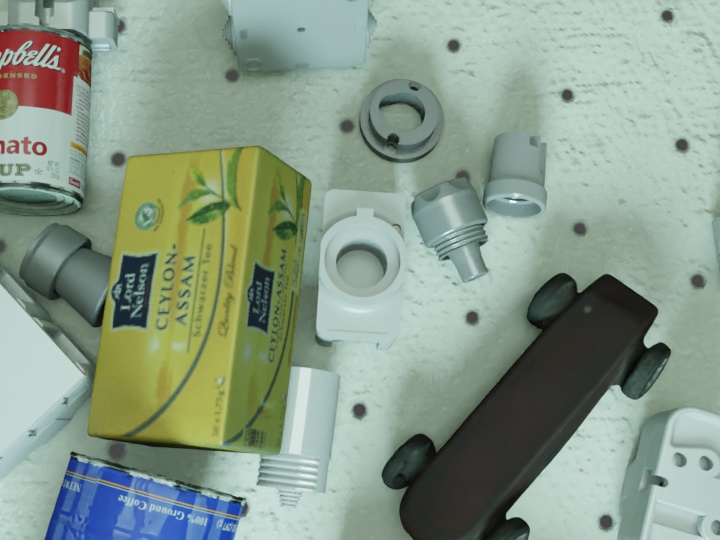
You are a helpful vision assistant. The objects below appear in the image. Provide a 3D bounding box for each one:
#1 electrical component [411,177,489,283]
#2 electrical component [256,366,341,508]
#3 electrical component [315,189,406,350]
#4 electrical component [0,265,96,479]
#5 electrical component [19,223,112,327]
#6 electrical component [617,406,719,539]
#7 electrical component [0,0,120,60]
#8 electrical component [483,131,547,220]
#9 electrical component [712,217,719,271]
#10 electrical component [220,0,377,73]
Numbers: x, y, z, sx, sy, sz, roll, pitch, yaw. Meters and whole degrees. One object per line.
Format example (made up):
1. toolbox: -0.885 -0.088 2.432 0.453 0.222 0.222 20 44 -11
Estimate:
1. electrical component: 0.061 -0.023 0.674 0.043 0.043 0.062 -21 81 -7
2. electrical component: -0.038 0.101 0.642 0.043 0.043 0.081 7 78 -2
3. electrical component: 0.000 0.000 0.659 0.050 0.055 0.089 4 77 -2
4. electrical component: -0.235 0.040 0.631 0.089 0.061 0.150 -44 83 -5
5. electrical component: -0.172 0.003 0.655 0.055 0.045 0.045 31 78 4
6. electrical component: 0.191 0.133 0.639 0.054 0.059 0.095 17 77 1
7. electrical component: -0.195 -0.170 0.686 0.078 0.058 0.057 -1 80 -3
8. electrical component: 0.101 -0.061 0.687 0.040 0.040 0.046 9 72 -1
9. electrical component: 0.277 -0.020 0.682 0.089 0.050 0.055 -4 78 -4
10. electrical component: -0.038 -0.168 0.674 0.100 0.099 0.048 -4 65 -4
